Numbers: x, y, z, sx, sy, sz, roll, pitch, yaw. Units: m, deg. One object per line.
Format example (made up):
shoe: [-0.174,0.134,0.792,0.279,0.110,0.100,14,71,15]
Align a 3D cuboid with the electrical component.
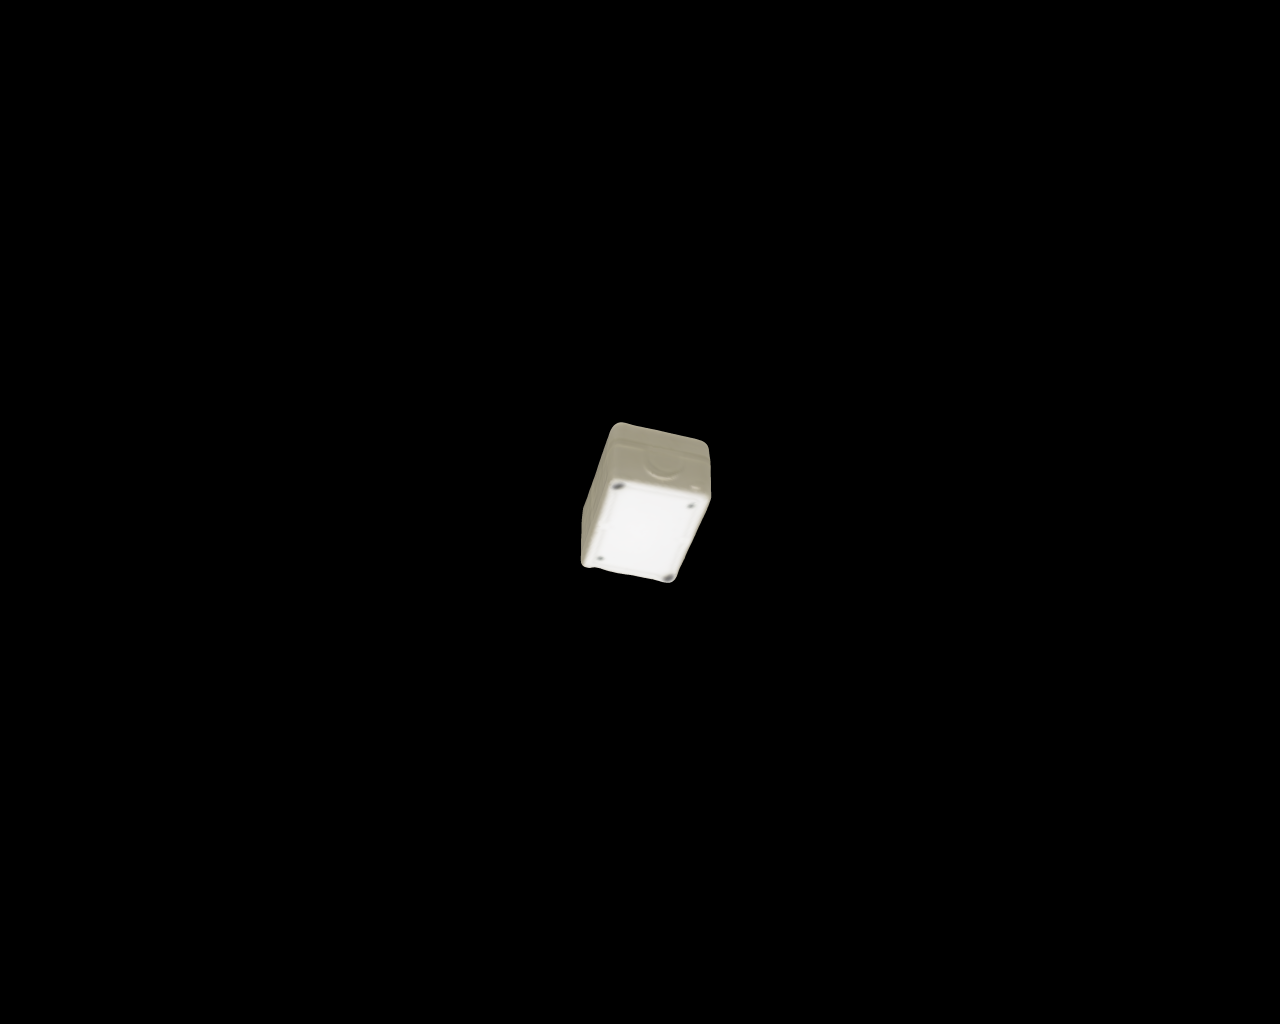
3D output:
electrical component: [0.001,-0.003,0.650,0.062,0.061,0.096,11,-47,-11]
